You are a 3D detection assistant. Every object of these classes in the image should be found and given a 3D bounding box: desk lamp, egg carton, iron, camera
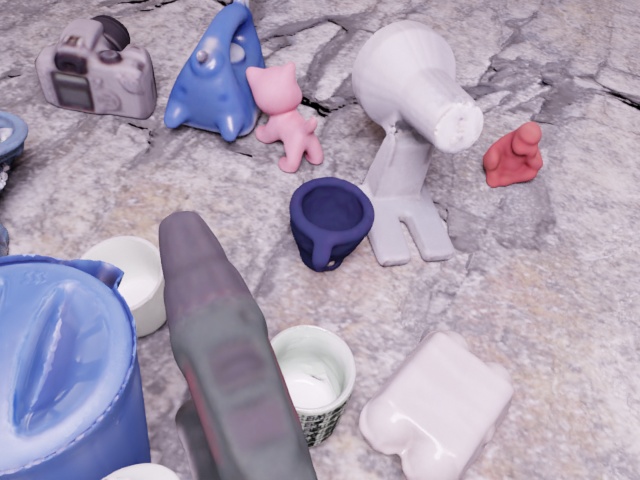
[{"bbox_3d":[0.110,-0.113,0.663,0.118,0.213,0.203,-7,53,-15],"label":"desk lamp"},{"bbox_3d":[0.113,0.158,0.541,0.107,0.069,0.150,37,55,18],"label":"egg carton"},{"bbox_3d":[-0.126,-0.256,0.781,0.118,0.141,0.258,12,51,0],"label":"iron"},{"bbox_3d":[-0.289,-0.248,0.772,0.143,0.101,0.137,9,51,-3],"label":"camera"}]

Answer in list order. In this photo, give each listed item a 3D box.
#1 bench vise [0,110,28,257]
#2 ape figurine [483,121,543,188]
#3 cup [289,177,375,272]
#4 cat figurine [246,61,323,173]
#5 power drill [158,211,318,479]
[{"bbox_3d":[-0.350,-0.092,0.560,0.122,0.220,0.207,-17,57,-22],"label":"bench vise"},{"bbox_3d":[0.268,-0.121,0.776,0.077,0.092,0.076,24,52,9],"label":"ape figurine"},{"bbox_3d":[0.006,0.002,0.630,0.091,0.095,0.118,12,51,0],"label":"cup"},{"bbox_3d":[-0.044,-0.171,0.743,0.067,0.118,0.127,-26,60,-27],"label":"cat figurine"},{"bbox_3d":[-0.075,0.119,0.449,0.076,0.208,0.229,-17,57,-22],"label":"power drill"}]
